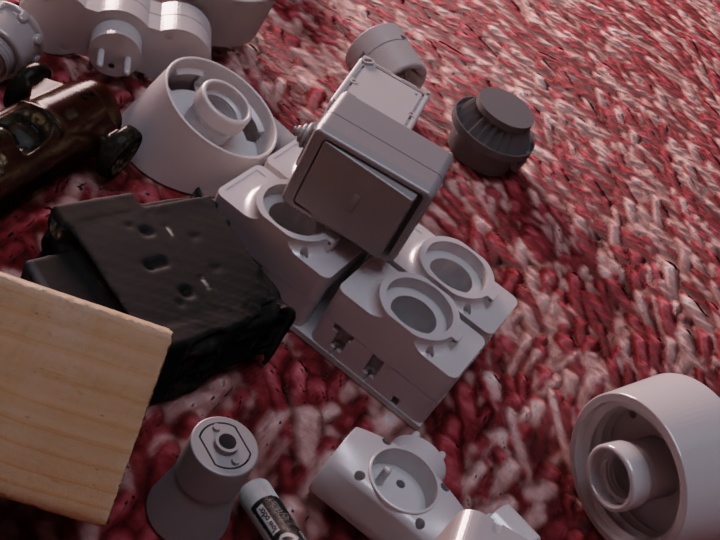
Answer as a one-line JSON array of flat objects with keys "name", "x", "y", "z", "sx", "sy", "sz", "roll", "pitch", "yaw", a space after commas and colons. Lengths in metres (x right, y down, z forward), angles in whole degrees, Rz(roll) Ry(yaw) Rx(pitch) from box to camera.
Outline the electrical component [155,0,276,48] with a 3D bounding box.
[{"name": "electrical component", "x": -0.122, "y": -0.222, "z": 0.855, "sx": 0.108, "sy": 0.060, "sz": 0.108, "roll": 18, "pitch": 41, "yaw": -16}]

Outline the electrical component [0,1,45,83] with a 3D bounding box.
[{"name": "electrical component", "x": -0.243, "y": -0.144, "z": 0.711, "sx": 0.048, "sy": 0.048, "sz": 0.062, "roll": 27, "pitch": 46, "yaw": -4}]

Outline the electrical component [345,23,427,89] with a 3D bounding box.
[{"name": "electrical component", "x": 0.023, "y": -0.169, "z": 0.897, "sx": 0.055, "sy": 0.055, "sz": 0.047, "roll": -11, "pitch": 58, "yaw": -39}]

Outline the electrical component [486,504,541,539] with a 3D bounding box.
[{"name": "electrical component", "x": 0.091, "y": 0.164, "z": 0.599, "sx": 0.044, "sy": 0.044, "sz": 0.065, "roll": -19, "pitch": 55, "yaw": -43}]

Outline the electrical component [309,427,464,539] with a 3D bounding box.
[{"name": "electrical component", "x": 0.023, "y": 0.118, "z": 0.601, "sx": 0.077, "sy": 0.044, "sz": 0.079, "roll": 37, "pitch": 39, "yaw": 8}]

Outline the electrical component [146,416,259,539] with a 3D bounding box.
[{"name": "electrical component", "x": -0.077, "y": 0.104, "z": 0.536, "sx": 0.044, "sy": 0.065, "sz": 0.044, "roll": 18, "pitch": 41, "yaw": -16}]

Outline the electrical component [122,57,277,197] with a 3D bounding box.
[{"name": "electrical component", "x": -0.110, "y": -0.098, "z": 0.748, "sx": 0.099, "sy": 0.064, "sz": 0.099, "roll": 28, "pitch": 39, "yaw": -25}]

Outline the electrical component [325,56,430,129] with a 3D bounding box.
[{"name": "electrical component", "x": 0.008, "y": -0.113, "z": 0.821, "sx": 0.062, "sy": 0.061, "sz": 0.096, "roll": 29, "pitch": 39, "yaw": -1}]

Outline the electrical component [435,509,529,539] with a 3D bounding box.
[{"name": "electrical component", "x": 0.049, "y": 0.177, "z": 0.501, "sx": 0.078, "sy": 0.113, "sz": 0.057, "roll": 31, "pitch": 36, "yaw": 0}]

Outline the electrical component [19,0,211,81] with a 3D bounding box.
[{"name": "electrical component", "x": -0.174, "y": -0.164, "z": 0.767, "sx": 0.138, "sy": 0.052, "sz": 0.073, "roll": 14, "pitch": 42, "yaw": -20}]

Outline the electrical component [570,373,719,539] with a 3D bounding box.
[{"name": "electrical component", "x": 0.173, "y": 0.120, "z": 0.648, "sx": 0.060, "sy": 0.108, "sz": 0.108, "roll": -6, "pitch": 52, "yaw": -29}]

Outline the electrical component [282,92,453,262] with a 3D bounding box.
[{"name": "electrical component", "x": -0.002, "y": -0.058, "z": 0.659, "sx": 0.096, "sy": 0.061, "sz": 0.061, "roll": 30, "pitch": 39, "yaw": -1}]

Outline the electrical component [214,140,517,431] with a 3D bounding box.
[{"name": "electrical component", "x": 0.000, "y": 0.000, "z": 0.698, "sx": 0.186, "sy": 0.060, "sz": 0.105, "roll": 38, "pitch": 40, "yaw": 9}]
